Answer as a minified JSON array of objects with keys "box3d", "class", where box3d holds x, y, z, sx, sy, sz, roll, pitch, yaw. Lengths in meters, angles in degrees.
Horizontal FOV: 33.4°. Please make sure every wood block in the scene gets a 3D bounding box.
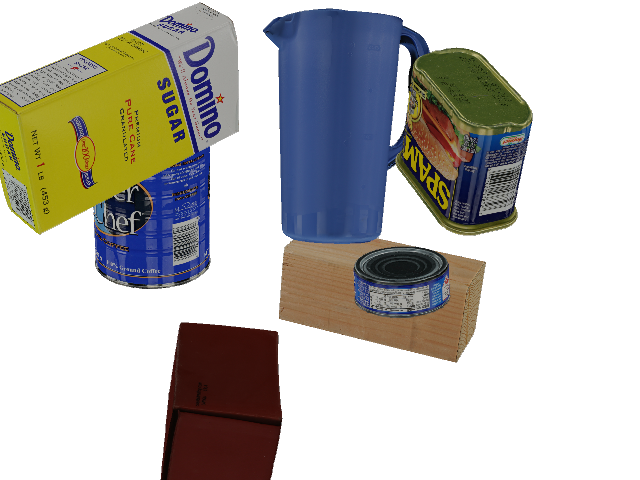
[{"box3d":[0.067,0.056,1.183,0.206,0.091,0.090,13,23,18],"class":"wood block"}]

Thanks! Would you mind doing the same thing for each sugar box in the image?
[{"box3d":[-0.130,-0.084,0.708,0.175,0.093,0.048,-31,49,-33],"class":"sugar box"}]

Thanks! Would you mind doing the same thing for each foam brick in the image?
[{"box3d":[-0.049,0.083,0.525,0.053,0.051,0.078,8,26,-7],"class":"foam brick"}]

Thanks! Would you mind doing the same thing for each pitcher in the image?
[{"box3d":[0.026,-0.122,1.139,0.149,0.243,0.144,5,7,22],"class":"pitcher"}]

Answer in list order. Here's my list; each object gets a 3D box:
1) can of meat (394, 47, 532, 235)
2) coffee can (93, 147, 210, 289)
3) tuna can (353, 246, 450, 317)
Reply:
[{"box3d":[0.095,-0.068,0.711,0.057,0.084,0.102,-12,42,-19],"class":"can of meat"},{"box3d":[-0.145,-0.044,0.917,0.103,0.140,0.103,2,27,-1],"class":"coffee can"},{"box3d":[0.072,0.035,0.947,0.086,0.034,0.086,-3,21,1],"class":"tuna can"}]
